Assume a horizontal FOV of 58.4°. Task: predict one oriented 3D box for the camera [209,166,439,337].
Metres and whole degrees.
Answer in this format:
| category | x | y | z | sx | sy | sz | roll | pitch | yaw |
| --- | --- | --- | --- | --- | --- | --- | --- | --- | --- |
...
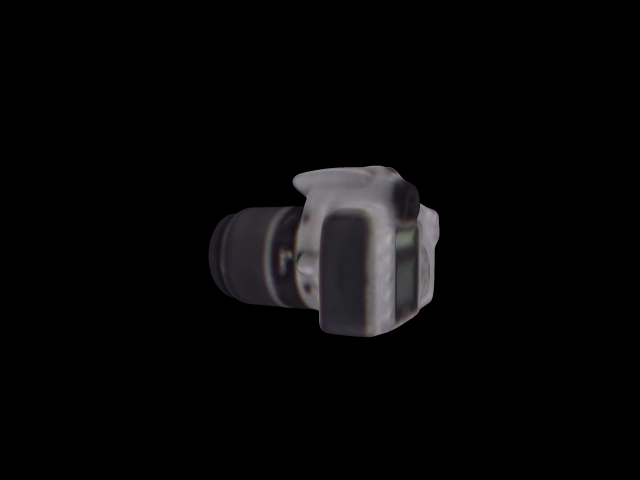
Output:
| category | x | y | z | sx | sy | sz | roll | pitch | yaw |
| --- | --- | --- | --- | --- | --- | --- | --- | --- | --- |
| camera | 0.004 | 0.001 | 0.400 | 0.136 | 0.101 | 0.143 | 1 | 4 | 24 |
